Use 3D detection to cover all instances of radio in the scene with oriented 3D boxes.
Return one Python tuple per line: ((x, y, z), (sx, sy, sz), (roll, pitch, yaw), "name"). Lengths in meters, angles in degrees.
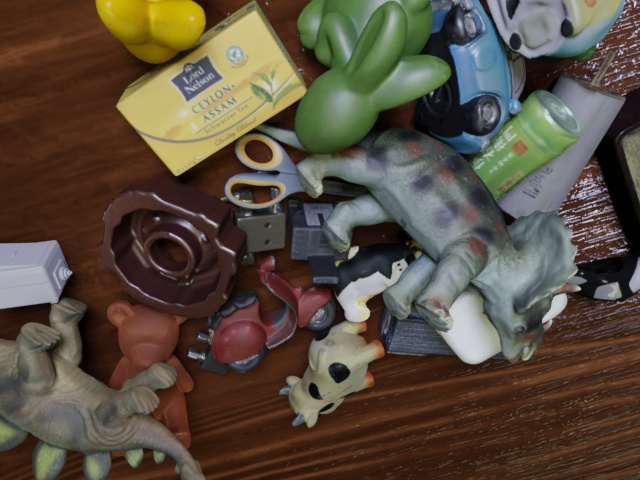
((0.438, -0.087, 0.673), (0.131, 0.073, 0.229), (-30, 122, 12), "radio")

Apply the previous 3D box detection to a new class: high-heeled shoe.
((0.349, 0.020, 0.740), (0.249, 0.086, 0.145), (-21, 106, -4), "high-heeled shoe")

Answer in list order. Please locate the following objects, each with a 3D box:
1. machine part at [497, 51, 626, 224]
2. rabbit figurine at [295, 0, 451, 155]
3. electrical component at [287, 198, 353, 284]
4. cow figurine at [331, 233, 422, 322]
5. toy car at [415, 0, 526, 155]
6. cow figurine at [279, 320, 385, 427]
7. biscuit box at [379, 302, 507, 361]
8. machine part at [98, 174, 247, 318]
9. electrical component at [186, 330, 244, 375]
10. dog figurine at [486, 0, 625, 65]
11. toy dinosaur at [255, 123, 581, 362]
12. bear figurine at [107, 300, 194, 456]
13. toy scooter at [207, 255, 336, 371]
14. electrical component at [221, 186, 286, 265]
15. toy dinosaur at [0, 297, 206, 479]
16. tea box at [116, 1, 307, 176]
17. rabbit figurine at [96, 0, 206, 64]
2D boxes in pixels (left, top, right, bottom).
((0.279, -0.104, 0.639), (0.079, 0.079, 0.243), (13, 120, -16), "machine part")
((0.045, -0.153, 0.497), (0.121, 0.159, 0.170), (33, 71, -31), "rabbit figurine")
((-0.001, -0.002, 0.641), (0.075, 0.119, 0.047), (2, 123, -6), "electrical component")
((0.089, 0.033, 0.709), (0.167, 0.068, 0.098), (-26, 116, 7), "cow figurine")
((0.161, -0.179, 0.570), (0.103, 0.109, 0.161), (-22, 111, -20), "toy car")
((0.011, 0.199, 0.776), (0.127, 0.086, 0.194), (-16, 145, -19), "cow figurine")
((0.190, 0.126, 0.764), (0.203, 0.059, 0.062), (8, 117, -12), "biscuit box")
((-0.172, 0.010, 0.637), (0.179, 0.056, 0.179), (7, 122, 10), "machine part")
((-0.144, 0.165, 0.785), (0.094, 0.021, 0.063), (24, 116, -21), "electrical component")
((0.259, -0.277, 0.482), (0.219, 0.108, 0.191), (-25, 92, -10), "dog figurine")
((0.109, -0.039, 0.569), (0.192, 0.131, 0.405), (-36, 80, -17), "toy dinosaur")
((-0.228, 0.179, 0.723), (0.120, 0.132, 0.195), (3, 128, -15), "bear figurine")
((-0.078, 0.091, 0.714), (0.184, 0.075, 0.135), (-26, 124, 2), "toy scooter")
((-0.083, -0.020, 0.664), (0.078, 0.045, 0.102), (-14, 125, -15), "electrical component")
((-0.338, 0.178, 0.652), (0.472, 0.105, 0.198), (30, 105, 10), "toy dinosaur")
((-0.110, -0.155, 0.558), (0.170, 0.068, 0.098), (-30, 122, 13), "tea box")
((-0.141, -0.229, 0.474), (0.122, 0.162, 0.173), (-1, 141, -22), "rabbit figurine")
